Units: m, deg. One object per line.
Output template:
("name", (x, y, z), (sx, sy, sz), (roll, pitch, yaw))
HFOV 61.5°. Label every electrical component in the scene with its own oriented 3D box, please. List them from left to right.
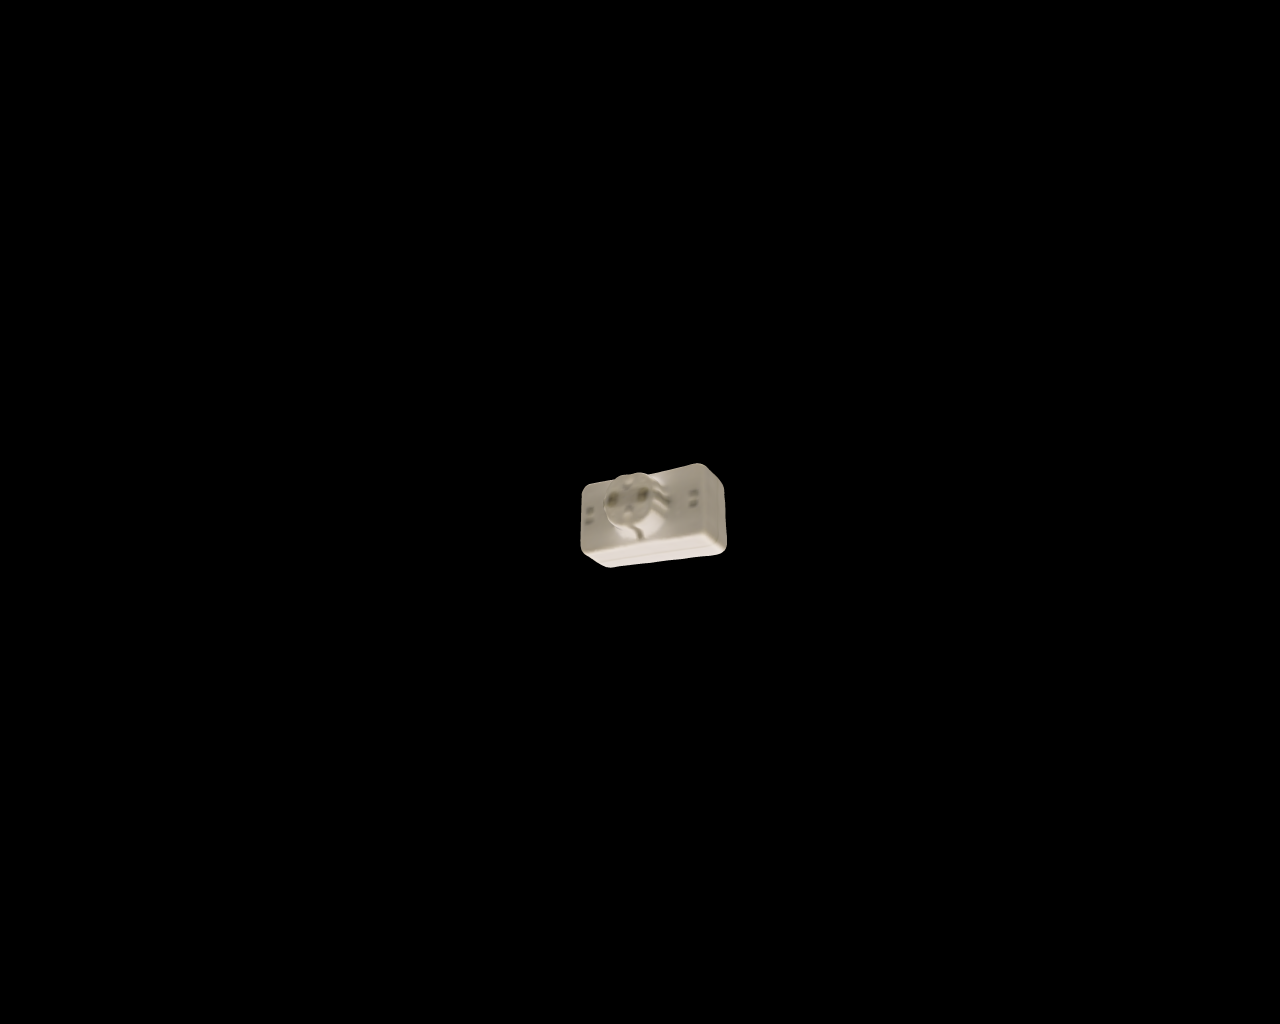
("electrical component", (0.001, -0.003, 0.650), (0.083, 0.047, 0.075), (-9, -23, 22))
